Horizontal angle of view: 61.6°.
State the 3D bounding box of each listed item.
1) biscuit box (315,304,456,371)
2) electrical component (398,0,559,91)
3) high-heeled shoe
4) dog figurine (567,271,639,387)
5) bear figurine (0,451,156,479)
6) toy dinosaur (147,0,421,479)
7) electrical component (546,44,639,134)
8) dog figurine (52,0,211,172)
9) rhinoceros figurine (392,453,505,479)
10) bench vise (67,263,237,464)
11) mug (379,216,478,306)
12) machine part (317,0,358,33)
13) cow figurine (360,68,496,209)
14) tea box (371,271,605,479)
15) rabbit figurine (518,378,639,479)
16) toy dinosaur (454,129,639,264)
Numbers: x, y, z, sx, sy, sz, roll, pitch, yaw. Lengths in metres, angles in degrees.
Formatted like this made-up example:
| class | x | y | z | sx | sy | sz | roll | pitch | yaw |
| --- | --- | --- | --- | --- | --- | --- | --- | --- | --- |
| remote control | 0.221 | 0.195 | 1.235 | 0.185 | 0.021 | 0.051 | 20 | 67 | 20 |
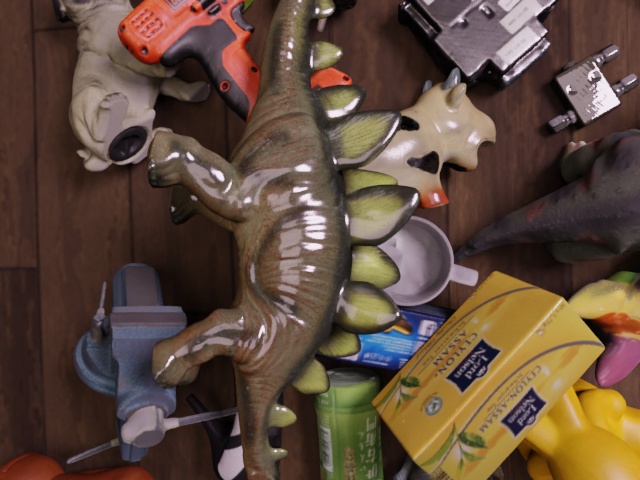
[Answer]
| class | x | y | z | sx | sy | sz | roll | pitch | yaw |
| --- | --- | --- | --- | --- | --- | --- | --- | --- | --- |
| biscuit box | 0.073 | 0.089 | 0.516 | 0.203 | 0.063 | 0.059 | 13 | 95 | -14 |
| electrical component | 0.160 | -0.217 | 0.533 | 0.115 | 0.058 | 0.134 | -40 | 85 | 10 |
| high-heeled shoe | -0.033 | 0.160 | 0.565 | 0.249 | 0.086 | 0.145 | -44 | 88 | 12 |
| dog figurine | 0.329 | 0.047 | 0.457 | 0.219 | 0.191 | 0.108 | -26 | 94 | -6 |
| bear figurine | -0.279 | 0.305 | 0.589 | 0.196 | 0.120 | 0.131 | -5 | 94 | 11 |
| toy dinosaur | -0.028 | -0.031 | 0.428 | 0.199 | 0.105 | 0.471 | 0 | 89 | -4 |
| electrical component | 0.263 | -0.148 | 0.535 | 0.094 | 0.021 | 0.063 | -32 | 86 | 10 |
| dog figurine | -0.241 | -0.189 | 0.581 | 0.191 | 0.121 | 0.172 | 42 | 79 | 13 |
| rhinoceros figurine | 0.124 | 0.224 | 0.541 | 0.112 | 0.073 | 0.190 | -16 | 88 | 8 |
| bench vise | -0.184 | 0.148 | 0.549 | 0.224 | 0.129 | 0.240 | 48 | 132 | 42 |
| mug | 0.096 | 0.019 | 0.524 | 0.110 | 0.107 | 0.080 | 9 | 92 | 7 |
| machine part | 0.025 | -0.330 | 0.543 | 0.079 | 0.079 | 0.243 | 17 | 93 | 9 |
| cow figurine | 0.080 | -0.089 | 0.524 | 0.195 | 0.085 | 0.127 | -13 | 97 | -13 |
| tea box | 0.135 | 0.115 | 0.452 | 0.169 | 0.098 | 0.068 | -45 | 106 | -5 |
| rabbit figurine | 0.231 | 0.176 | 0.473 | 0.122 | 0.173 | 0.162 | -40 | 89 | 12 |
| toy dinosaur | 0.297 | -0.061 | 0.447 | 0.405 | 0.192 | 0.131 | -34 | 84 | 7 |
